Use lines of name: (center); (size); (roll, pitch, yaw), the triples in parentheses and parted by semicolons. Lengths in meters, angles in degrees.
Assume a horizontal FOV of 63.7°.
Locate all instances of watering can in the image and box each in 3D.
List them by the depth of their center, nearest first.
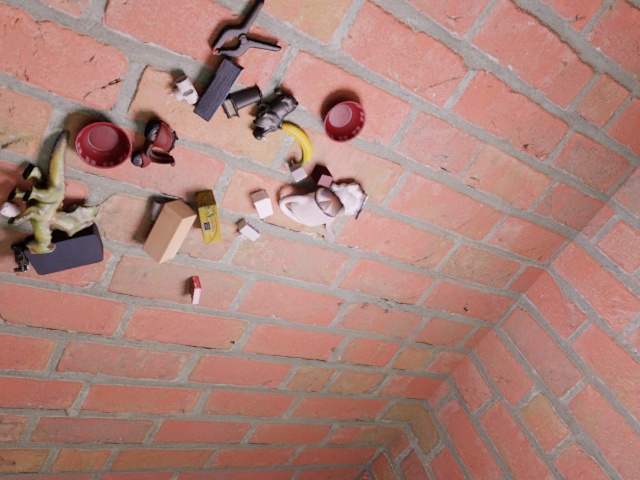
watering can: (0.006, -0.100, 1.996); (0.222, 0.106, 0.344); (-19, 144, 41)

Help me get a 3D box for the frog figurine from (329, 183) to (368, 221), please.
frog figurine: (0.101, -0.168, 2.031); (0.159, 0.125, 0.134); (27, 128, 2)

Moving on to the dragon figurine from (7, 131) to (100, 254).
dragon figurine: (-0.818, -0.123, 1.627); (0.409, 0.124, 0.240); (-52, 138, 3)
